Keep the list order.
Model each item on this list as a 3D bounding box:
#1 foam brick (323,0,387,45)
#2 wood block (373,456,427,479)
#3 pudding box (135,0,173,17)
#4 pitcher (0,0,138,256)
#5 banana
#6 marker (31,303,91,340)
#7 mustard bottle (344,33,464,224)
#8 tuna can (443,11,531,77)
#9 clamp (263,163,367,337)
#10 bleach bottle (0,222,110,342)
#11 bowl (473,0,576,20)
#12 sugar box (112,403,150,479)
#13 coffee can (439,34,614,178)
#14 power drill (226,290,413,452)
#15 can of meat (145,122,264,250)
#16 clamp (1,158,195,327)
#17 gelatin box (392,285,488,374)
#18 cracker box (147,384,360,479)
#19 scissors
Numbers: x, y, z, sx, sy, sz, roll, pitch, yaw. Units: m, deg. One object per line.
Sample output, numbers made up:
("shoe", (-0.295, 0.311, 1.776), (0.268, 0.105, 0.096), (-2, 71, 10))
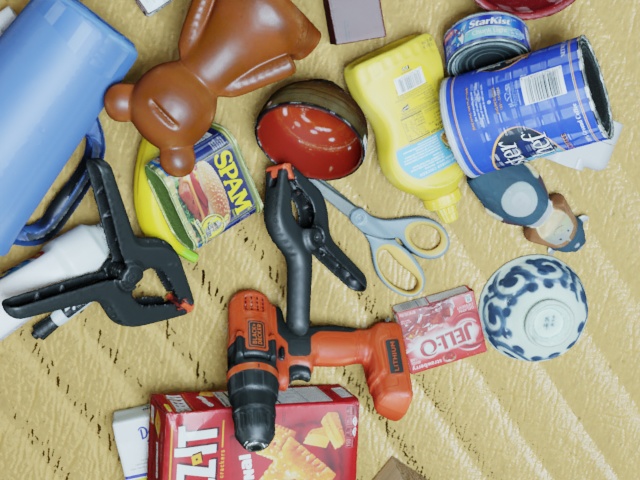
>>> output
("foam brick", (0.031, -0.234, 1.050), (0.053, 0.051, 0.078), (-10, 104, -3))
("wood block", (0.058, 0.356, 1.174), (0.090, 0.090, 0.206), (37, 96, -15))
("pudding box", (-0.147, -0.282, 1.024), (0.113, 0.039, 0.090), (-35, 104, 0))
("pitcher", (-0.277, -0.111, 1.012), (0.145, 0.149, 0.243), (38, 93, 2))
("banana", (-0.154, -0.072, 1.076), (0.069, 0.037, 0.198), (-6, 109, -35))
("marker", (-0.248, 0.064, 1.103), (0.121, 0.020, 0.020), (-37, 105, 2))
("mustard bottle", (0.101, -0.105, 1.084), (0.096, 0.058, 0.191), (-28, 106, -19))
("tuna can", (0.166, -0.188, 1.059), (0.086, 0.086, 0.034), (1, 64, -7))
("clamp", (-0.007, 0.001, 1.089), (0.039, 0.120, 0.171), (-6, 100, 37))
("bleach bottle", (-0.304, 0.056, 1.064), (0.250, 0.103, 0.068), (-34, 99, -7))
("bowl", (0.197, -0.299, 1.052), (0.162, 0.055, 0.162), (-2, 104, -6))
("sugar box", (-0.160, 0.261, 1.148), (0.093, 0.048, 0.176), (-11, 101, -7))
("coffee can", (0.198, -0.127, 1.026), (0.140, 0.102, 0.103), (-15, 107, 25))
("power drill", (-0.003, 0.137, 1.081), (0.187, 0.184, 0.057), (8, 138, -16))
("can of meat", (-0.115, -0.051, 1.051), (0.083, 0.058, 0.102), (-34, 123, -20))
("clamp", (-0.201, 0.037, 1.034), (0.164, 0.036, 0.209), (-55, 140, -9))
("gelatin box", (0.130, 0.096, 1.151), (0.089, 0.030, 0.073), (-16, 105, -3))
("cracker box", (-0.068, 0.242, 1.110), (0.213, 0.072, 0.164), (0, 99, -23))
("scissors", (0.061, -0.030, 1.121), (0.096, 0.016, 0.201), (-35, 105, 1))
